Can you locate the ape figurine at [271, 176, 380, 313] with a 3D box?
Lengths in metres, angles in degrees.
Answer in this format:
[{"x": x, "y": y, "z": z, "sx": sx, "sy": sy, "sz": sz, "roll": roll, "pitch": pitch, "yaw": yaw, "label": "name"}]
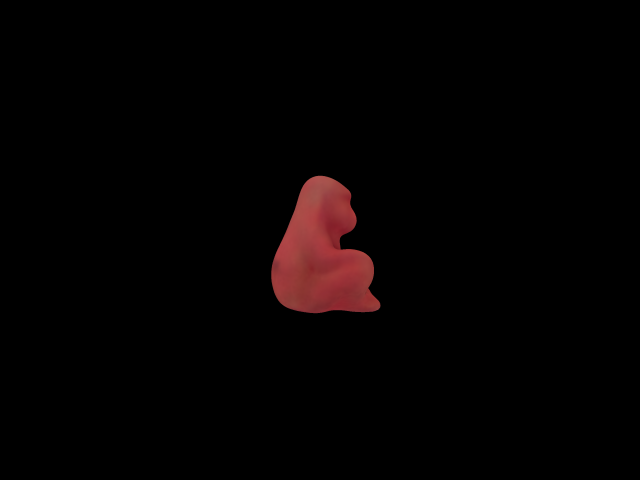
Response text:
[{"x": 0.004, "y": 0.001, "z": 0.400, "sx": 0.076, "sy": 0.092, "sz": 0.078, "roll": 0, "pitch": 11, "yaw": -2, "label": "ape figurine"}]
